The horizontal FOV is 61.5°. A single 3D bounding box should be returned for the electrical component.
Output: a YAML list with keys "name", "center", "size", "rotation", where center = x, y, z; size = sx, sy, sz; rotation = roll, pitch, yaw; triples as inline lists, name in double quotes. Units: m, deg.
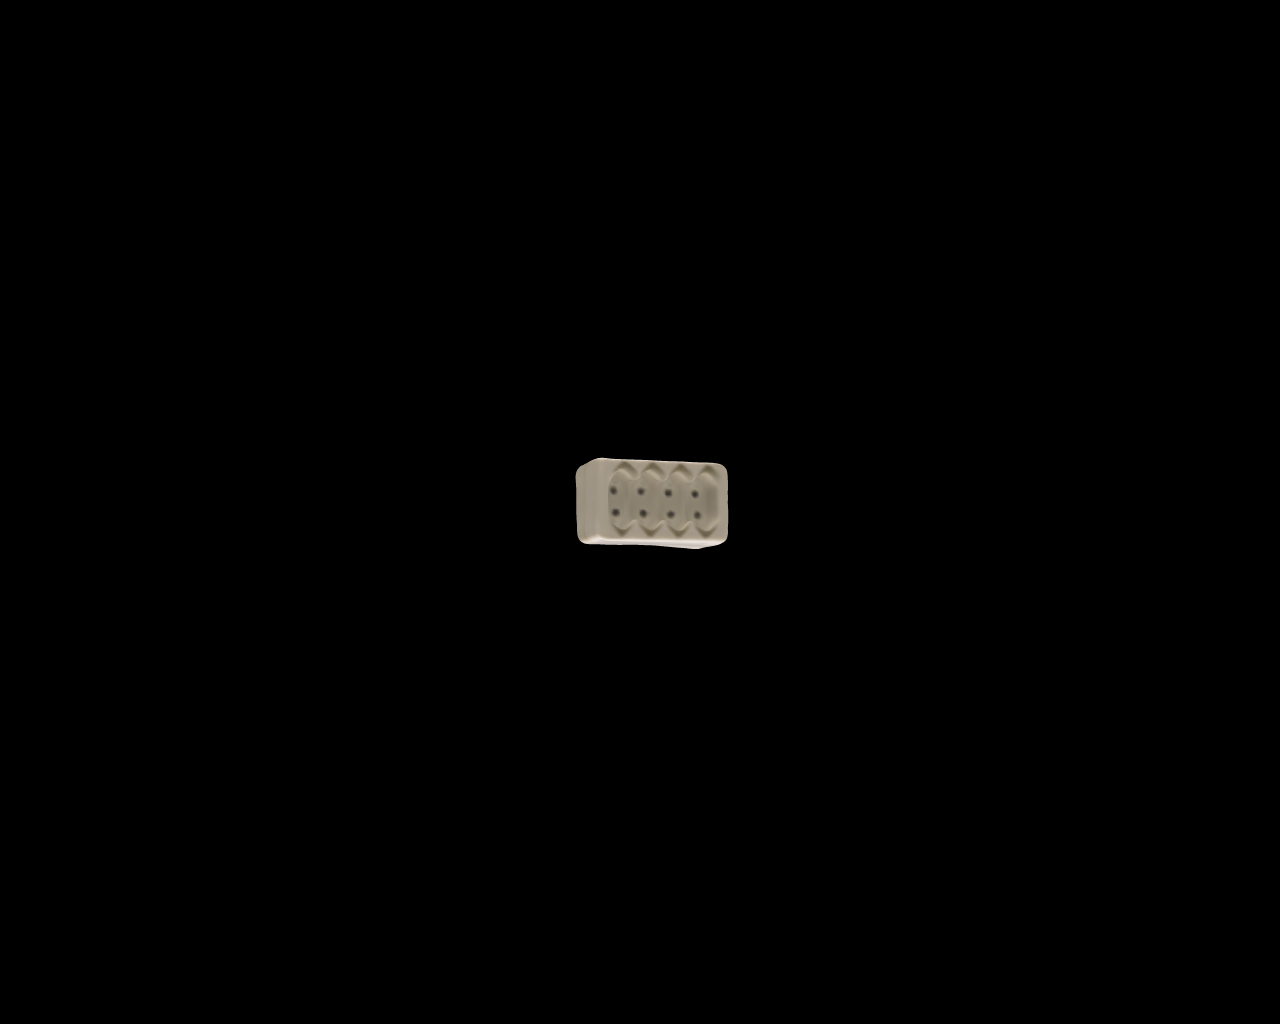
- name: "electrical component"
  center: [0.001, -0.003, 0.650]
  size: [0.083, 0.047, 0.075]
  rotation: [3, -7, -22]
